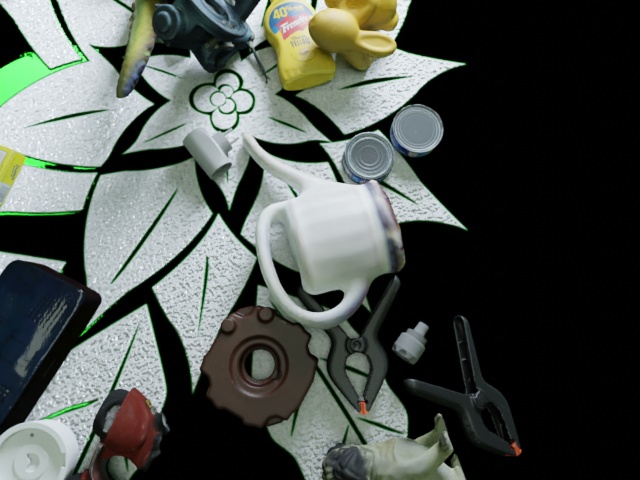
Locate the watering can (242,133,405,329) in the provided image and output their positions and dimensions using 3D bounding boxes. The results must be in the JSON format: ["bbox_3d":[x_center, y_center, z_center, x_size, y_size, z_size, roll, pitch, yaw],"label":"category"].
[{"bbox_3d":[0.002,-0.041,0.806,0.225,0.102,0.353,-14,70,-6],"label":"watering can"}]

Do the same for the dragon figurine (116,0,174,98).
[{"bbox_3d":[-0.301,-0.448,0.892,0.244,0.120,0.414,28,77,20],"label":"dragon figurine"}]
